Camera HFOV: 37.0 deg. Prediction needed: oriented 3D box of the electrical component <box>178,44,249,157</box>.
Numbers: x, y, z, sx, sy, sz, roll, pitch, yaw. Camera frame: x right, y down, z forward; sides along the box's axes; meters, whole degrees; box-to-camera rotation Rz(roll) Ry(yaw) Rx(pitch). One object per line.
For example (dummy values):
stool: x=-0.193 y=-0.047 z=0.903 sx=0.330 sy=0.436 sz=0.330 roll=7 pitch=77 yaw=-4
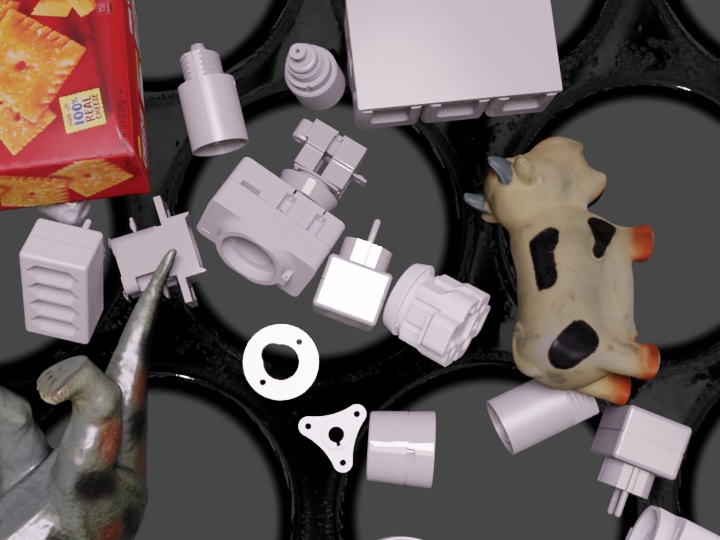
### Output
electrical component: x=-0.114 y=-0.130 z=0.808 sx=0.043 sy=0.043 sz=0.081 roll=-13 pitch=84 yaw=-4

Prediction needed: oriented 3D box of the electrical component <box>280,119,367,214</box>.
electrical component: x=-0.029 y=-0.074 z=0.805 sx=0.066 sy=0.048 sz=0.055 roll=31 pitch=76 yaw=1

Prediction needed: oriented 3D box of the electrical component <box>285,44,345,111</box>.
electrical component: x=-0.037 y=-0.148 z=0.800 sx=0.040 sy=0.078 sz=0.040 roll=-2 pitch=79 yaw=11

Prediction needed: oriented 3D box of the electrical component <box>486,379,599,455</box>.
electrical component: x=0.139 y=0.099 z=0.792 sx=0.081 sy=0.043 sz=0.043 roll=-25 pitch=85 yaw=-6

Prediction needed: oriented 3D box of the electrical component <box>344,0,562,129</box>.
electrical component: x=0.067 y=-0.162 z=0.811 sx=0.150 sy=0.061 sz=0.089 roll=-6 pitch=83 yaw=-3

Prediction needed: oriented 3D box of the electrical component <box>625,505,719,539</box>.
electrical component: x=0.223 y=0.202 z=0.760 sx=0.056 sy=0.089 sz=0.050 roll=27 pitch=83 yaw=1

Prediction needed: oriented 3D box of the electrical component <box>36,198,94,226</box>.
electrical component: x=-0.231 y=-0.059 z=0.799 sx=0.061 sy=0.035 sz=0.035 roll=27 pitch=83 yaw=3

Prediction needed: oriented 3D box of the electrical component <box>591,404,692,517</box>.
electrical component: x=0.196 y=0.141 z=0.778 sx=0.047 sy=0.065 sz=0.076 roll=22 pitch=83 yaw=0

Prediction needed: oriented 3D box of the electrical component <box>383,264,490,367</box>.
electrical component: x=0.054 y=0.031 z=0.785 sx=0.057 sy=0.078 sz=0.058 roll=29 pitch=111 yaw=19

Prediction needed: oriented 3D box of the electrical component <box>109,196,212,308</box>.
electrical component: x=-0.148 y=-0.009 z=0.793 sx=0.064 sy=0.042 sz=0.081 roll=-18 pitch=83 yaw=-3

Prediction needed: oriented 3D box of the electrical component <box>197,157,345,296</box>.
electrical component: x=-0.067 y=-0.028 z=0.781 sx=0.089 sy=0.050 sz=0.055 roll=35 pitch=57 yaw=-4

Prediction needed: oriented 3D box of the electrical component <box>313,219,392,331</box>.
electrical component: x=0.000 y=0.000 z=0.786 sx=0.047 sy=0.065 sz=0.076 roll=20 pitch=83 yaw=0

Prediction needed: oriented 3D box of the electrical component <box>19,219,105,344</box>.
electrical component: x=-0.208 y=-0.004 z=0.778 sx=0.047 sy=0.083 sz=0.075 roll=13 pitch=46 yaw=-1

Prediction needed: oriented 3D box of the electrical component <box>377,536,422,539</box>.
electrical component: x=0.029 y=0.238 z=0.760 sx=0.099 sy=0.064 sz=0.099 roll=0 pitch=83 yaw=-3

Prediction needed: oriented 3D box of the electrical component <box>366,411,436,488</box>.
electrical component: x=0.029 y=0.128 z=0.779 sx=0.047 sy=0.055 sz=0.055 roll=3 pitch=83 yaw=2
